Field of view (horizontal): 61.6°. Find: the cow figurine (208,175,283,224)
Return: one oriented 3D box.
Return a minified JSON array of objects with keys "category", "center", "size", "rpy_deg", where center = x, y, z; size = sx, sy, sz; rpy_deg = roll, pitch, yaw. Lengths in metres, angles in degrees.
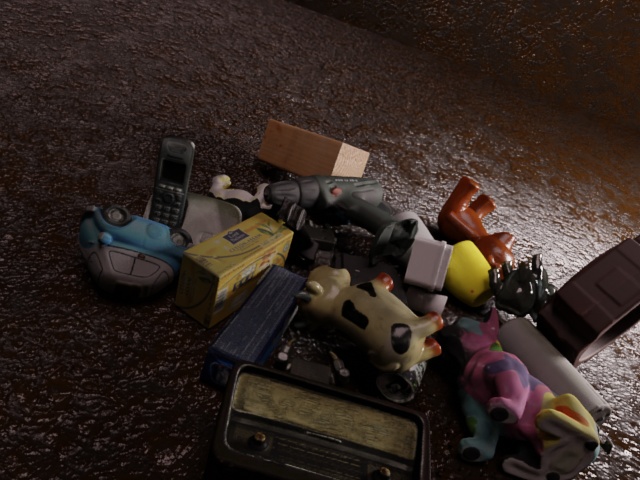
[{"category":"cow figurine","center":[-0.114,-0.049,0.929],"size":[0.167,0.068,0.098],"rpy_deg":[12,38,-3]}]

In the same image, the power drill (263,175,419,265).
[{"category":"power drill","center":[0.046,-0.043,0.898],"size":[0.232,0.085,0.208],"rpy_deg":[-10,33,-41]}]

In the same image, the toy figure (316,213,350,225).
[{"category":"toy figure","center":[-0.009,-0.076,1.030],"size":[0.154,0.064,0.058],"rpy_deg":[24,56,3]}]

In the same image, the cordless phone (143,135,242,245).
[{"category":"cordless phone","center":[-0.184,-0.061,0.807],"size":[0.147,0.184,0.089],"rpy_deg":[14,28,-6]}]

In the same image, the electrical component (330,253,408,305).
[{"category":"electrical component","center":[0.070,0.083,0.826],"size":[0.115,0.058,0.134],"rpy_deg":[10,33,-8]}]

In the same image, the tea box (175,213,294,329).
[{"category":"tea box","center":[-0.119,0.038,0.767],"size":[0.068,0.098,0.169],"rpy_deg":[31,33,18]}]

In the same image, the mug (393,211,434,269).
[{"category":"mug","center":[0.174,0.014,0.971],"size":[0.109,0.080,0.107],"rpy_deg":[12,38,-38]}]

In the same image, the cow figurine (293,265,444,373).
[{"category":"cow figurine","center":[0.050,0.099,0.701],"size":[0.127,0.085,0.195],"rpy_deg":[-22,42,-30]}]

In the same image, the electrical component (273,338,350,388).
[{"category":"electrical component","center":[-0.016,0.169,0.666],"size":[0.102,0.045,0.078],"rpy_deg":[19,31,2]}]

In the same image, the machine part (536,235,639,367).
[{"category":"machine part","center":[0.429,0.096,0.812],"size":[0.087,0.201,0.201],"rpy_deg":[52,1,33]}]

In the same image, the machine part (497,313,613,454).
[{"category":"machine part","center":[0.320,0.193,0.761],"size":[0.079,0.079,0.243],"rpy_deg":[-2,37,-28]}]

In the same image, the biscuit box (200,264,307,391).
[{"category":"biscuit box","center":[-0.081,0.112,0.707],"size":[0.063,0.059,0.203],"rpy_deg":[24,32,8]}]

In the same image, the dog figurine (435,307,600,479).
[{"category":"dog figurine","center":[0.248,0.187,0.712],"size":[0.192,0.108,0.219],"rpy_deg":[17,30,1]}]

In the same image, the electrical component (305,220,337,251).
[{"category":"electrical component","center":[-0.002,-0.003,0.954],"size":[0.063,0.021,0.094],"rpy_deg":[11,32,-12]}]

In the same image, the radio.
[{"category":"radio","center":[-0.002,0.223,0.564],"size":[0.230,0.073,0.131],"rpy_deg":[16,32,-2]}]

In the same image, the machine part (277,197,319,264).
[{"category":"machine part","center":[-0.038,-0.011,0.857],"size":[0.084,0.138,0.039],"rpy_deg":[37,71,22]}]

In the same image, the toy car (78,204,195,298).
[{"category":"toy car","center":[-0.255,0.028,0.730],"size":[0.161,0.109,0.103],"rpy_deg":[20,54,-17]}]

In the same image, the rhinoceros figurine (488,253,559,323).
[{"category":"rhinoceros figurine","center":[0.348,0.082,0.893],"size":[0.190,0.073,0.112],"rpy_deg":[1,72,-53]}]

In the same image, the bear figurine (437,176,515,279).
[{"category":"bear figurine","center":[0.316,-0.013,1.025],"size":[0.120,0.132,0.196],"rpy_deg":[32,11,-39]}]
